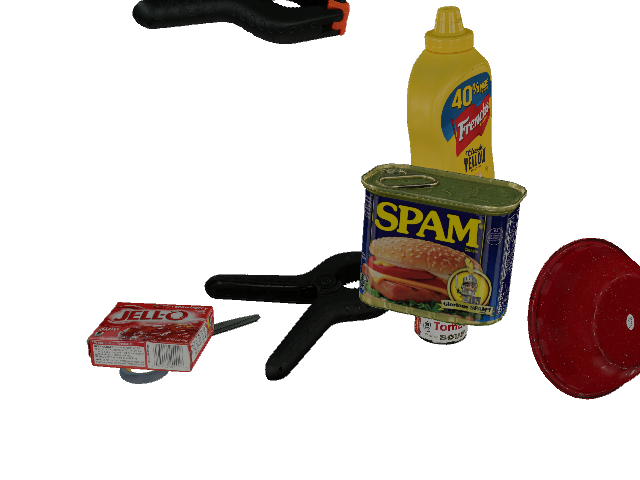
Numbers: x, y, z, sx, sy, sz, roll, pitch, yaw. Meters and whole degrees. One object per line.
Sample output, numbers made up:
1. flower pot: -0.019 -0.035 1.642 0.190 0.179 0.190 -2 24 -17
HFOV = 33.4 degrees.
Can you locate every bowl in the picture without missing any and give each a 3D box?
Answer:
1. bowl: 0.282 0.078 1.044 0.161 0.162 0.055 0 0 -29

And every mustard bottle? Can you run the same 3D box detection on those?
1. mustard bottle: 0.113 -0.106 0.926 0.058 0.192 0.096 16 32 39

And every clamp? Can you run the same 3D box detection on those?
1. clamp: -0.060 -0.211 0.877 0.171 0.120 0.039 9 -27 -6
2. clamp: 0.006 0.061 1.049 0.209 0.036 0.165 -15 36 -14

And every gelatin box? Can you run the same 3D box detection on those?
1. gelatin box: -0.142 0.080 0.901 0.089 0.030 0.073 2 21 10

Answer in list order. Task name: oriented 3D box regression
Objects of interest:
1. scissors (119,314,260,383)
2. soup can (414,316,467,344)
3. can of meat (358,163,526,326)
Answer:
1. scissors: -0.144 0.116 1.158 0.201 0.016 0.096 -5 29 -23
2. soup can: 0.152 0.070 1.329 0.068 0.102 0.068 1 24 -1
3. can of meat: 0.075 0.003 0.687 0.102 0.084 0.057 12 23 21
